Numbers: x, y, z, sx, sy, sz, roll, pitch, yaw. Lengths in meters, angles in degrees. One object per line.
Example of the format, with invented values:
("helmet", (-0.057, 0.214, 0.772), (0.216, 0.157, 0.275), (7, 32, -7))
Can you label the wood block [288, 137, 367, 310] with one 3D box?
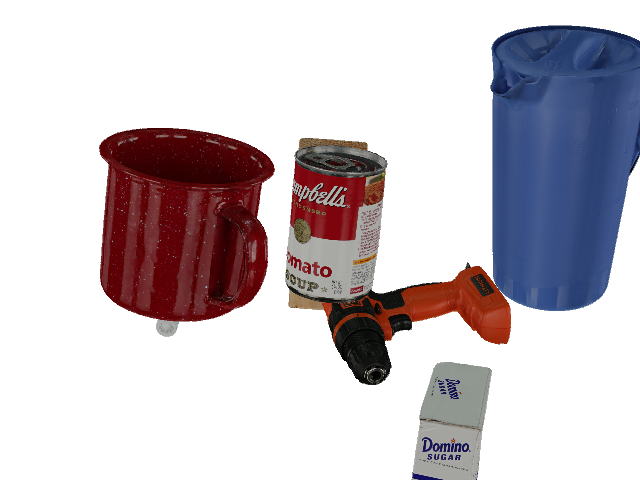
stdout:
("wood block", (0.009, -0.021, 1.394), (0.090, 0.206, 0.091), (4, 25, 0))

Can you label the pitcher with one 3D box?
("pitcher", (0.224, -0.066, 0.964), (0.149, 0.243, 0.145), (3, 30, 9))

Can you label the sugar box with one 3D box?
("sugar box", (0.081, 0.180, 0.724), (0.048, 0.176, 0.093), (7, 18, 11))

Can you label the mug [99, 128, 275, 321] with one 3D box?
("mug", (-0.068, -0.004, 0.573), (0.093, 0.081, 0.117), (-12, 30, -43))

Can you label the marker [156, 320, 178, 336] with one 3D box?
("marker", (-0.137, 0.056, 1.018), (0.020, 0.020, 0.121), (0, 22, 2))

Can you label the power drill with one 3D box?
("power drill", (0.102, 0.085, 1.136), (0.187, 0.057, 0.184), (-5, 28, -10))

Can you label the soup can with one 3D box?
("soup can", (0.010, -0.013, 0.793), (0.068, 0.102, 0.068), (5, 21, -2))
